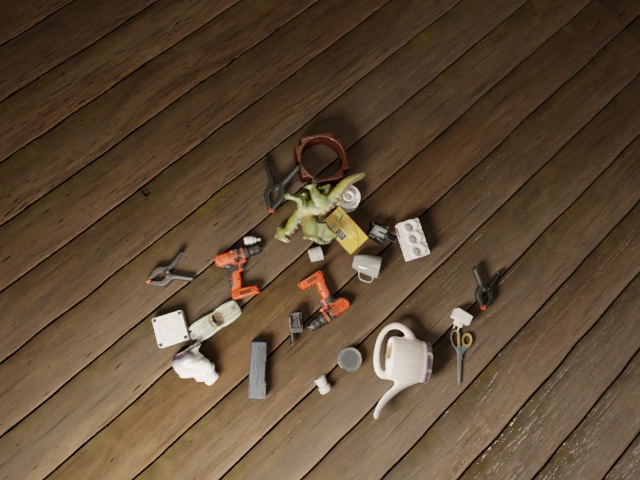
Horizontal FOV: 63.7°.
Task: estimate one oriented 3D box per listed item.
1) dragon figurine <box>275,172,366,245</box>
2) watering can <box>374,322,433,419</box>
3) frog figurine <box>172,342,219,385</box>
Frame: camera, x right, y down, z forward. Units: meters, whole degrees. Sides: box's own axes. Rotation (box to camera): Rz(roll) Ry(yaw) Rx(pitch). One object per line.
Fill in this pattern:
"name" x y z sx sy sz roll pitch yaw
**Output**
"dragon figurine" 0.006 -0.098 1.953 0.409 0.121 0.246 -18 73 11
"watering can" 0.303 0.483 1.897 0.224 0.103 0.352 9 75 -7
"frog figurine" -0.437 0.449 1.800 0.136 0.124 0.159 -27 92 20
